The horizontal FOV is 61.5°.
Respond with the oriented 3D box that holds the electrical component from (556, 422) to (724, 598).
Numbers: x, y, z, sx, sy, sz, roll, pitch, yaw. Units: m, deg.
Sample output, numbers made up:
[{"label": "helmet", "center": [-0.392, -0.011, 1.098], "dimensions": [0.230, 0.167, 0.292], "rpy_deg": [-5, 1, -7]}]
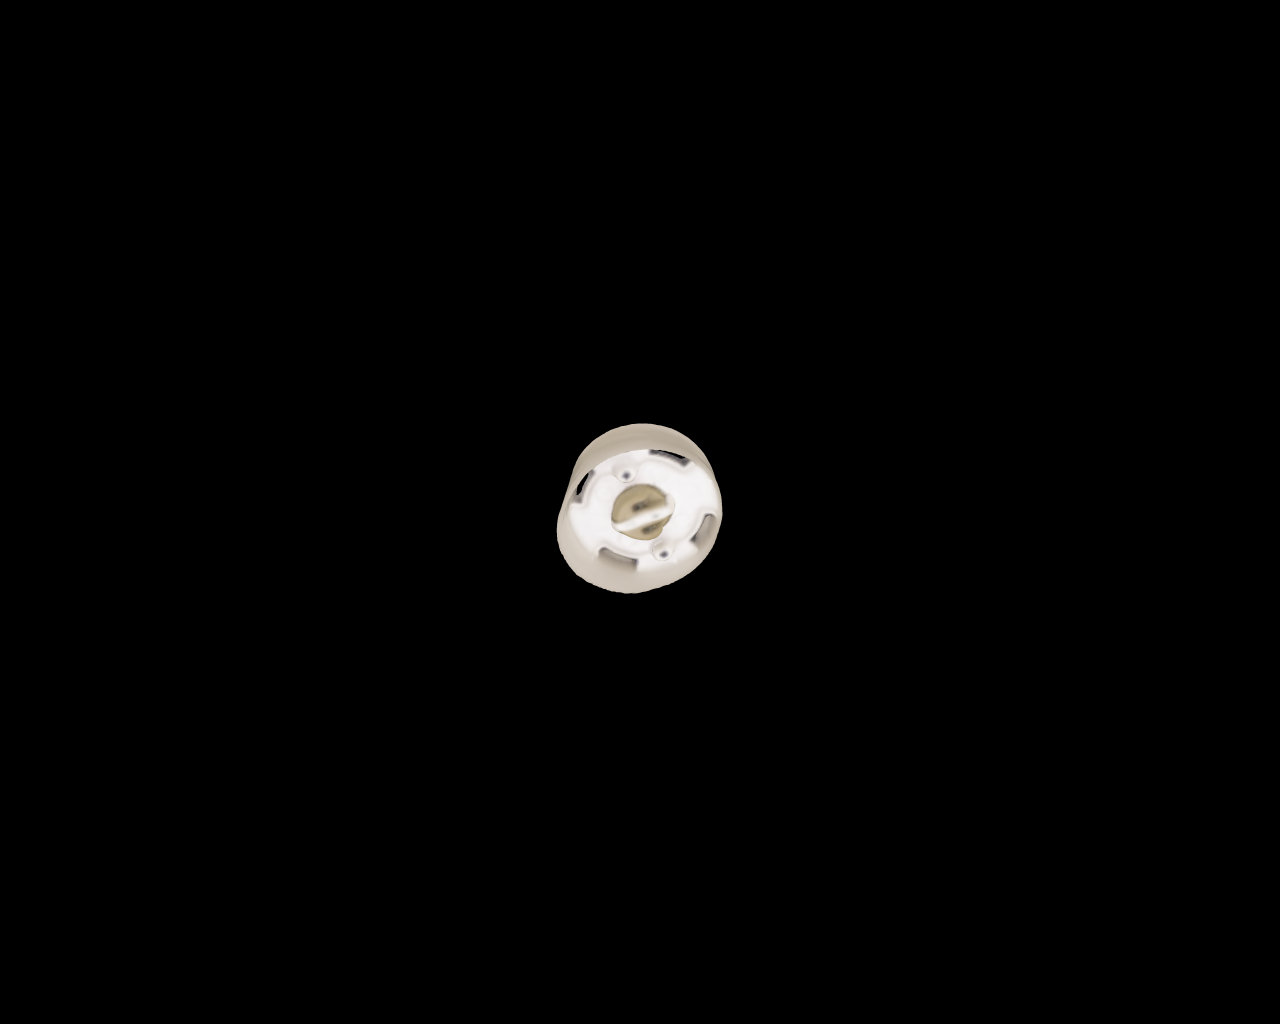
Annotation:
[{"label": "electrical component", "center": [0.001, -0.003, 0.650], "dimensions": [0.099, 0.099, 0.064], "rpy_deg": [0, 32, 0]}]
